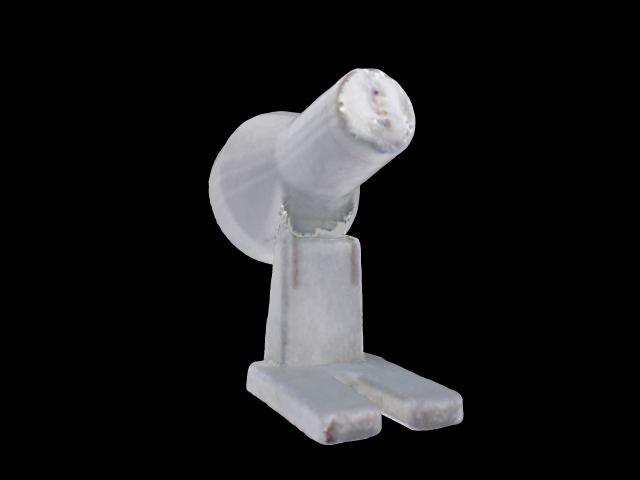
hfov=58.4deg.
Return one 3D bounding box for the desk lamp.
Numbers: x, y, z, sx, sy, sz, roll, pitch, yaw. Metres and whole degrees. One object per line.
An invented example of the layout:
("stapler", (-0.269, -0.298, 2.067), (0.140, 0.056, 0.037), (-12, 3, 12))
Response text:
("desk lamp", (0.004, 0.001, 0.400), (0.118, 0.213, 0.202), (-1, 3, -27))
